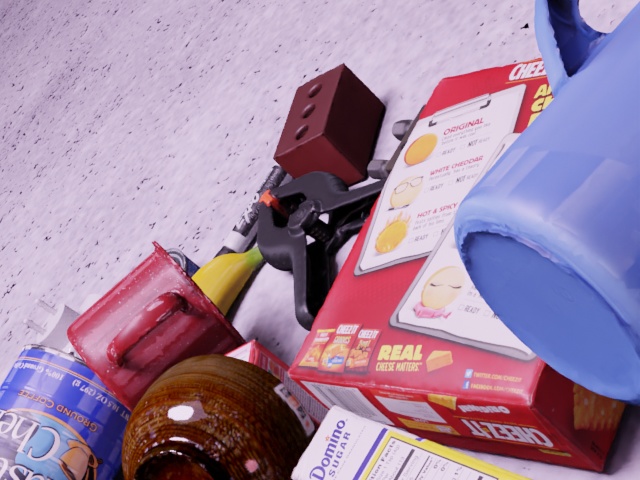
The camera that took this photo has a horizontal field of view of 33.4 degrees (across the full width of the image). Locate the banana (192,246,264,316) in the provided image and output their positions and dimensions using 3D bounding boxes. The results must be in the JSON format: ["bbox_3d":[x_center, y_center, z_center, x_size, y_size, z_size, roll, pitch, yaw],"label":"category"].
[{"bbox_3d":[-0.084,0.076,0.746,0.070,0.037,0.197,-24,38,37],"label":"banana"}]

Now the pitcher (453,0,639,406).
[{"bbox_3d":[0.161,-0.060,0.430,0.242,0.145,0.149,-44,36,-15],"label":"pitcher"}]

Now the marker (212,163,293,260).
[{"bbox_3d":[-0.052,-0.017,0.830,0.020,0.020,0.121,7,60,55],"label":"marker"}]

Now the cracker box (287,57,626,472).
[{"bbox_3d":[0.099,0.003,0.557,0.164,0.072,0.213,-3,52,49],"label":"cracker box"}]

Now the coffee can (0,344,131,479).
[{"bbox_3d":[-0.193,0.157,0.729,0.103,0.102,0.140,-8,48,49],"label":"coffee can"}]

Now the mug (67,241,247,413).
[{"bbox_3d":[-0.105,0.060,0.669,0.081,0.093,0.117,-42,-3,-9],"label":"mug"}]

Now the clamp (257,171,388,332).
[{"bbox_3d":[-0.005,0.001,0.729,0.120,0.039,0.172,-51,24,-15],"label":"clamp"}]

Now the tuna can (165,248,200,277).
[{"bbox_3d":[-0.125,0.050,0.832,0.086,0.033,0.086,-33,33,25],"label":"tuna can"}]

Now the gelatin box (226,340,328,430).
[{"bbox_3d":[-0.047,0.104,0.628,0.089,0.073,0.030,-30,34,29],"label":"gelatin box"}]

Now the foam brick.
[{"bbox_3d":[0.007,-0.080,0.795,0.053,0.051,0.078,-22,39,39],"label":"foam brick"}]

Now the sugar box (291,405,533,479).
[{"bbox_3d":[0.073,0.124,0.430,0.177,0.093,0.048,4,57,55],"label":"sugar box"}]
